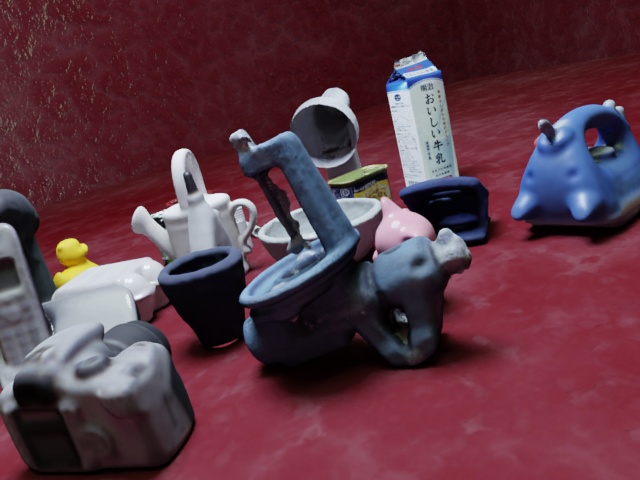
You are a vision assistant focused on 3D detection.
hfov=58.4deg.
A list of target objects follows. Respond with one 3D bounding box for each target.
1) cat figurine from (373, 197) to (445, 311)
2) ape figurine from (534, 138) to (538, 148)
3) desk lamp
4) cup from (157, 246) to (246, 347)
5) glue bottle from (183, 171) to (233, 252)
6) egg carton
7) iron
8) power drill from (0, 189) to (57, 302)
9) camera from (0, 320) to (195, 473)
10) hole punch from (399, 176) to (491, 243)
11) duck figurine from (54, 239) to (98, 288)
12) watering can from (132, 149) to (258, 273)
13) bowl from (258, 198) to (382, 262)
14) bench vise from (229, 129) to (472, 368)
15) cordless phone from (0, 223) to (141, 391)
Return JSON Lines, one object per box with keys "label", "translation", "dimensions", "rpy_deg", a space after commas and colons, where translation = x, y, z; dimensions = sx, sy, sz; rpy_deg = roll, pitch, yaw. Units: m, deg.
{"label": "cat figurine", "translation": [0.091, 0.006, 0.592], "dimensions": [0.067, 0.118, 0.128], "rpy_deg": [-10, 17, 16]}
{"label": "ape figurine", "translation": [0.331, -0.110, 0.822], "dimensions": [0.078, 0.092, 0.076], "rpy_deg": [-22, 18, -24]}
{"label": "desk lamp", "translation": [0.033, -0.171, 1.068], "dimensions": [0.117, 0.214, 0.203], "rpy_deg": [-9, 17, 17]}
{"label": "cup", "translation": [-0.122, 0.062, 0.630], "dimensions": [0.092, 0.095, 0.117], "rpy_deg": [-19, 17, -15]}
{"label": "glue bottle", "translation": [-0.144, -0.006, 0.737], "dimensions": [0.037, 0.173, 0.078], "rpy_deg": [-10, 17, 16]}
{"label": "egg carton", "translation": [-0.279, 0.075, 0.772], "dimensions": [0.150, 0.069, 0.107], "rpy_deg": [-11, 16, 14]}
{"label": "iron", "translation": [0.339, -0.106, 0.710], "dimensions": [0.259, 0.141, 0.118], "rpy_deg": [-27, 20, -37]}
{"label": "power drill", "translation": [-0.408, 0.026, 0.797], "dimensions": [0.076, 0.208, 0.229], "rpy_deg": [-21, 17, -21]}
{"label": "camera", "translation": [-0.175, 0.114, 0.489], "dimensions": [0.143, 0.101, 0.137], "rpy_deg": [-9, 17, 19]}
{"label": "hole punch", "translation": [0.165, -0.046, 0.754], "dimensions": [0.108, 0.091, 0.101], "rpy_deg": [-8, 17, 23]}
{"label": "duck figurine", "translation": [-0.424, 0.042, 0.980], "dimensions": [0.077, 0.086, 0.104], "rpy_deg": [-11, 16, 12]}
{"label": "watering can", "translation": [-0.181, -0.032, 0.822], "dimensions": [0.173, 0.194, 0.100], "rpy_deg": [-19, 17, -14]}
{"label": "bowl", "translation": [0.007, 0.003, 0.756], "dimensions": [0.167, 0.075, 0.167], "rpy_deg": [-13, 16, 4]}
{"label": "bench vise", "translation": [0.014, -0.001, 0.498], "dimensions": [0.207, 0.220, 0.121], "rpy_deg": [-14, 16, 2]}
{"label": "cordless phone", "translation": [-0.275, 0.064, 0.596], "dimensions": [0.147, 0.185, 0.094], "rpy_deg": [-17, 16, -8]}
